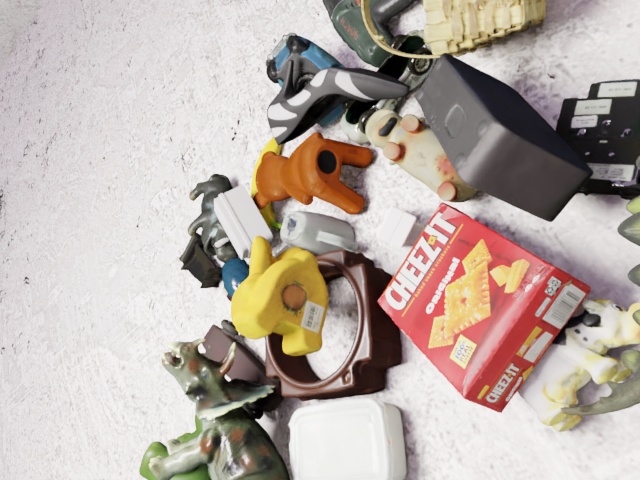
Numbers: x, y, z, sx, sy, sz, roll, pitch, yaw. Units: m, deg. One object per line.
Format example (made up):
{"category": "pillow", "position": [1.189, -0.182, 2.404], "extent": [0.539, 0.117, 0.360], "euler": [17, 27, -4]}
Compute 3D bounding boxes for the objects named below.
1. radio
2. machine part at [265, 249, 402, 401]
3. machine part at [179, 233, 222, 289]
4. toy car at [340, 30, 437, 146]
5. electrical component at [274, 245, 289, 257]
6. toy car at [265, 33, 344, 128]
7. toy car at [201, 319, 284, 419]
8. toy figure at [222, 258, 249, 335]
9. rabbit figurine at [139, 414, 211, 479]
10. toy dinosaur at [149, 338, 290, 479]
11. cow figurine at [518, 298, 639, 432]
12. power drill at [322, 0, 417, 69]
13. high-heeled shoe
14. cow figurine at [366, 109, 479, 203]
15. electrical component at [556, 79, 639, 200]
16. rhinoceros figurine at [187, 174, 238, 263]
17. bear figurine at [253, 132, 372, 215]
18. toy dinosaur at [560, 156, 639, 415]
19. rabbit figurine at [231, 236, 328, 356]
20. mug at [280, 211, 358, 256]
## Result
{"category": "radio", "position": [0.200, -0.129, 0.627], "extent": [0.073, 0.131, 0.230], "euler": [-59, 24, 30]}
{"category": "machine part", "position": [0.011, 0.126, 0.788], "extent": [0.202, 0.087, 0.201], "euler": [-19, 63, 35]}
{"category": "machine part", "position": [-0.238, 0.044, 1.070], "extent": [0.084, 0.039, 0.139], "euler": [-53, 47, 7]}
{"category": "toy car", "position": [0.108, -0.243, 0.853], "extent": [0.201, 0.056, 0.074], "euler": [-49, 46, 15]}
{"category": "electrical component", "position": [-0.057, 0.035, 0.907], "extent": [0.102, 0.045, 0.078], "euler": [-34, 54, 28]}
{"category": "toy car", "position": [-0.010, -0.282, 0.933], "extent": [0.109, 0.161, 0.103], "euler": [-44, 7, 32]}
{"category": "toy car", "position": [-0.130, 0.212, 0.905], "extent": [0.202, 0.053, 0.089], "euler": [32, 93, 39]}
{"category": "toy figure", "position": [-0.128, 0.102, 0.939], "extent": [0.064, 0.057, 0.154], "euler": [-44, 55, 29]}
{"category": "rabbit figurine", "position": [-0.189, 0.333, 0.869], "extent": [0.159, 0.121, 0.170], "euler": [28, 94, 37]}
{"category": "toy dinosaur", "position": [-0.110, 0.328, 0.737], "extent": [0.192, 0.131, 0.405], "euler": [-32, 64, 0]}
{"category": "cow figurine", "position": [0.276, 0.115, 0.573], "extent": [0.167, 0.068, 0.098], "euler": [-52, 43, 14]}
{"category": "power drill", "position": [0.105, -0.415, 0.899], "extent": [0.207, 0.086, 0.232], "euler": [-34, 57, 24]}
{"category": "high-heeled shoe", "position": [0.017, -0.197, 0.839], "extent": [0.249, 0.086, 0.145], "euler": [22, 117, 32]}
{"category": "cow figurine", "position": [0.144, -0.123, 0.748], "extent": [0.195, 0.127, 0.085], "euler": [40, 104, 27]}
{"category": "electrical component", "position": [0.331, -0.115, 0.607], "extent": [0.115, 0.058, 0.134], "euler": [13, 84, 41]}
{"category": "rhinoceros figurine", "position": [-0.193, -0.038, 1.042], "extent": [0.112, 0.073, 0.190], "euler": [-25, 58, 21]}
{"category": "bear figurine", "position": [-0.024, -0.101, 0.898], "extent": [0.196, 0.132, 0.120], "euler": [-14, 63, 58]}
{"category": "toy dinosaur", "position": [0.384, -0.024, 0.473], "extent": [0.199, 0.105, 0.471], "euler": [27, 86, 33]}
{"category": "rabbit figurine", "position": [-0.075, 0.076, 0.751], "extent": [0.173, 0.122, 0.162], "euler": [-24, 56, 55]}
{"category": "mug", "position": [-0.002, -0.003, 0.829], "extent": [0.110, 0.107, 0.080], "euler": [23, 92, 46]}
